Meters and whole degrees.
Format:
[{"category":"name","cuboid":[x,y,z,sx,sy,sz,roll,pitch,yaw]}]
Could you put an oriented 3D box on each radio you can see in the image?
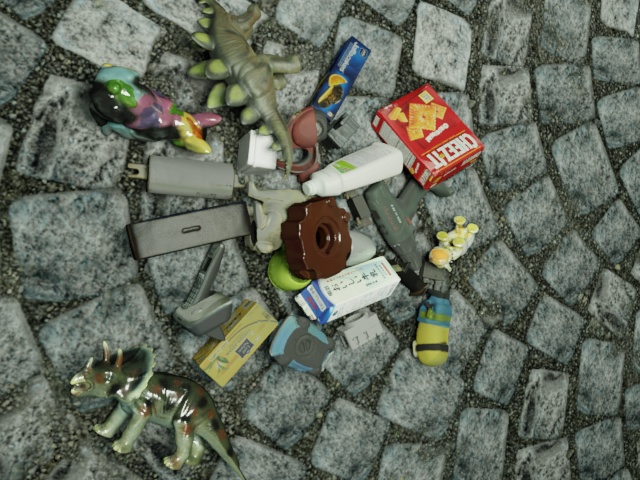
[{"category":"radio","cuboid":[-0.260,-0.019,1.060,0.230,0.131,0.073,-12,94,-22]}]

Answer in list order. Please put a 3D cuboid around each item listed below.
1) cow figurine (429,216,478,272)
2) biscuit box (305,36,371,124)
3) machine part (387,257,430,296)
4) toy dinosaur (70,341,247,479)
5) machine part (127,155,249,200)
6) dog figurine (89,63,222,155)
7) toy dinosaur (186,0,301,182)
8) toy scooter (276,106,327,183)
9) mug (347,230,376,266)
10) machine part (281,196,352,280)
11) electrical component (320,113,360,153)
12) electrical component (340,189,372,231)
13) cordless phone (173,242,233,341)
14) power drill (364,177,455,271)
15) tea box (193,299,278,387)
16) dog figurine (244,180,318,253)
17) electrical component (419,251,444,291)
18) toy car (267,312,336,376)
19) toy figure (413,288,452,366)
[{"category":"cow figurine","cuboid":[0.313,0.024,1.303,0.167,0.068,0.098,-39,147,-33]},{"category":"biscuit box","cuboid":[0.040,-0.362,1.227,0.063,0.059,0.202,32,77,-18]},{"category":"machine part","cuboid":[0.200,0.086,1.276,0.138,0.084,0.039,38,51,-25]},{"category":"toy dinosaur","cuboid":[-0.293,0.329,1.053,0.404,0.131,0.192,28,79,-25]},{"category":"machine part","cuboid":[-0.263,-0.125,1.091,0.243,0.079,0.079,5,87,-22]},{"category":"dog figurine","cuboid":[-0.305,-0.238,1.030,0.219,0.191,0.108,14,77,-5]},{"category":"toy dinosaur","cuboid":[-0.147,-0.327,1.077,0.198,0.105,0.471,-28,75,-28]},{"category":"toy scooter","cuboid":[-0.054,-0.197,1.165,0.135,0.075,0.183,-4,118,-10]},{"category":"mug","cuboid":[0.068,0.012,1.220,0.107,0.110,0.080,7,128,-46]},{"category":"machine part","cuboid":[-0.002,-0.003,1.096,0.179,0.056,0.179,1,88,-49]},{"category":"electrical component","cuboid":[0.048,-0.243,1.195,0.047,0.119,0.075,43,72,-15]},{"category":"electrical component","cuboid":[0.080,-0.074,1.225,0.045,0.078,0.102,-26,100,-13]},{"category":"cordless phone","cuboid":[-0.213,0.095,1.066,0.088,0.147,0.184,22,83,-28]},{"category":"power drill","cuboid":[0.225,-0.069,1.289,0.207,0.086,0.232,-42,102,-10]},{"category":"tea box","cuboid":[-0.175,0.207,1.106,0.068,0.098,0.169,45,75,-14]},{"category":"dog figurine","cuboid":[-0.058,-0.043,1.126,0.190,0.121,0.172,0,62,-22]},{"category":"electrical component","cuboid":[0.279,0.077,1.330,0.063,0.021,0.094,11,84,-21]},{"category":"toy car","cuboid":[-0.050,0.217,1.152,0.161,0.103,0.109,33,82,-35]},{"category":"toy figure","cuboid":[0.273,0.211,1.288,0.082,0.089,0.180,15,86,-15]}]
